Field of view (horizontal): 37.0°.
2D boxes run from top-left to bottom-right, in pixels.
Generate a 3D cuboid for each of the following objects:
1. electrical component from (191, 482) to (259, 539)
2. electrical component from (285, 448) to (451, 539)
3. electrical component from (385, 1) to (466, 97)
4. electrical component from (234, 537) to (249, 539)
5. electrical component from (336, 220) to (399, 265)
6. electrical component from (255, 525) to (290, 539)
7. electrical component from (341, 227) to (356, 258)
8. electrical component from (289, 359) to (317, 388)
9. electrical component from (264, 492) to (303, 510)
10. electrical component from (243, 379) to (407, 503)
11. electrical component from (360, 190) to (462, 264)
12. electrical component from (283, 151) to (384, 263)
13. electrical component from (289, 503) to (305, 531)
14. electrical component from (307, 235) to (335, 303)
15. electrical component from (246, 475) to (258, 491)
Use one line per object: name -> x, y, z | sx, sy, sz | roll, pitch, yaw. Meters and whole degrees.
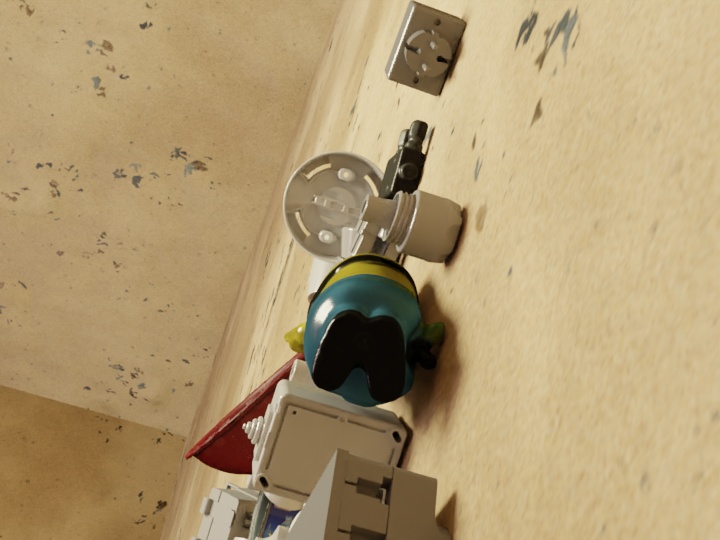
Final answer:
electrical component -> -0.131, 0.279, 1.063 | 0.079, 0.063, 0.121 | 14, 86, 41
electrical component -> -0.010, 0.174, 0.552 | 0.150, 0.062, 0.089 | 116, 168, -45
electrical component -> 0.055, -0.181, 0.894 | 0.076, 0.047, 0.065 | -97, 27, -70
electrical component -> -0.104, 0.280, 0.995 | 0.045, 0.045, 0.055 | 132, 155, -70
electrical component -> 0.011, -0.015, 0.854 | 0.055, 0.048, 0.066 | -65, 9, 3
electrical component -> -0.053, 0.221, 0.754 | 0.089, 0.056, 0.050 | 118, 166, -51
electrical component -> 0.000, 0.000, 0.908 | 0.044, 0.044, 0.065 | 175, 107, -81
electrical component -> -0.021, 0.083, 0.797 | 0.048, 0.062, 0.048 | -163, 90, -81
electrical component -> -0.051, 0.164, 0.905 | 0.044, 0.044, 0.065 | -88, 23, -61
electrical component -> -0.027, 0.109, 0.673 | 0.061, 0.096, 0.061 | -140, 68, -82
electrical component -> 0.032, -0.032, 0.694 | 0.043, 0.062, 0.043 | -163, 90, -82
electrical component -> -0.019, -0.057, 0.966 | 0.064, 0.099, 0.099 | -97, 25, -85
electrical component -> -0.023, 0.174, 0.693 | 0.055, 0.048, 0.066 | 109, 176, -74
electrical component -> -0.027, 0.006, 1.048 | 0.079, 0.043, 0.077 | 126, 159, -59
electrical component -> -0.102, 0.180, 1.071 | 0.047, 0.077, 0.065 | -85, 15, -54
